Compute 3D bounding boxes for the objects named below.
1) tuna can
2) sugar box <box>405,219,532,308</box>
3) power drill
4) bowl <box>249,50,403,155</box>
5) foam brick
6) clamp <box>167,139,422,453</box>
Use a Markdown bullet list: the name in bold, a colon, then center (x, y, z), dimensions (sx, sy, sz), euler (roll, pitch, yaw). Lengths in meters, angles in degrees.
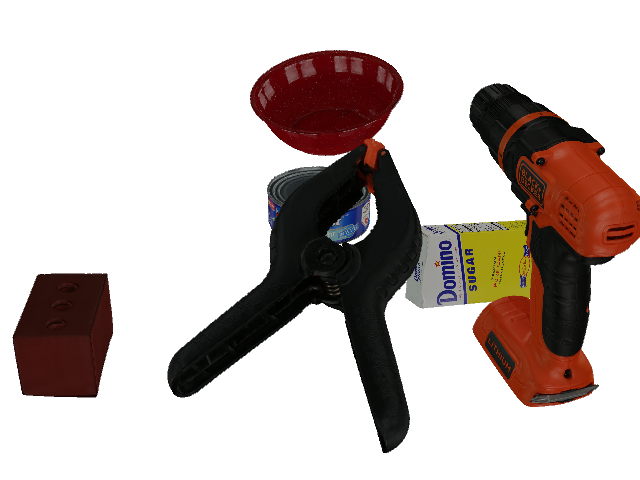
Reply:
- **tuna can**: center (-0.001, -0.029, 0.881), dimensions (0.086, 0.034, 0.086), euler (0, 28, 0)
- **sugar box**: center (0.191, 0.027, 1.275), dimensions (0.176, 0.093, 0.048), euler (-5, 20, -24)
- **power drill**: center (0.145, 0.004, 0.728), dimensions (0.057, 0.188, 0.184), euler (-10, 35, -13)
- **bowl**: center (0.008, -0.138, 1.133), dimensions (0.162, 0.055, 0.162), euler (-4, 40, 3)
- **foam brick**: center (-0.177, 0.065, 0.742), dimensions (0.053, 0.051, 0.078), euler (0, 31, -2)
- **clamp**: center (0.013, 0.025, 0.537), dimensions (0.120, 0.171, 0.039), euler (23, -26, 15)
